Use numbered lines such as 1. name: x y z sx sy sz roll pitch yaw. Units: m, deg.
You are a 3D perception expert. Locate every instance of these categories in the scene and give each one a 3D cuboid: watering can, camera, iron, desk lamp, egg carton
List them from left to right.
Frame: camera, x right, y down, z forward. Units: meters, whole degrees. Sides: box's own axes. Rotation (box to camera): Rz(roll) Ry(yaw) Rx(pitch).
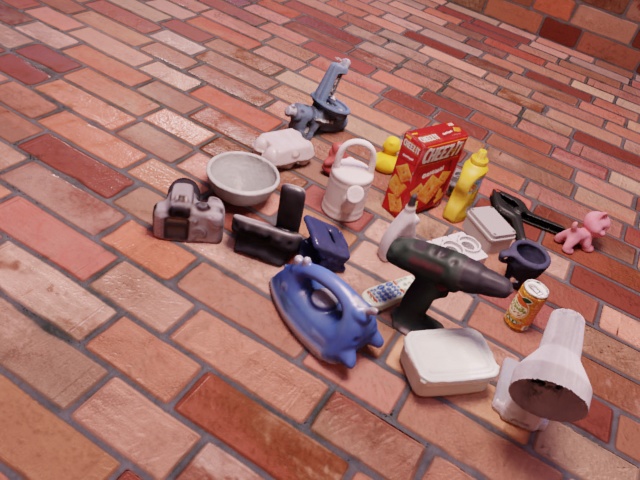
1. camera: -0.269 -0.074 1.193 0.143 0.101 0.136 5 41 -12
2. egg carton: -0.092 -0.228 1.455 0.151 0.069 0.107 -19 50 -34
3. iron: 0.003 0.105 1.041 0.257 0.141 0.119 39 45 26
4. watering can: 0.074 -0.139 1.308 0.101 0.194 0.172 -7 44 -25
5. desk lamp: 0.372 0.228 0.960 0.117 0.213 0.203 24 40 10

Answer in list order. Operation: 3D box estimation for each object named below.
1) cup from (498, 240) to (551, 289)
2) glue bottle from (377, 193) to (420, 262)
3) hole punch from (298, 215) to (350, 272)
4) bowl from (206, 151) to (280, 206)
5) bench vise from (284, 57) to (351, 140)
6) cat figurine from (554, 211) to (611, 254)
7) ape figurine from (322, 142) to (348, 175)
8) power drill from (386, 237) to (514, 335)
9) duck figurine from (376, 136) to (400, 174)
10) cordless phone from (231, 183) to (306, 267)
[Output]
1. cup: 0.438 0.061 1.270 0.118 0.095 0.091 3 41 -15
2. glue bottle: 0.180 -0.029 1.230 0.078 0.173 0.037 -9 45 -26
3. hole punch: 0.011 0.004 1.200 0.101 0.091 0.108 -2 42 -20
4. bowl: -0.178 -0.128 1.305 0.167 0.075 0.167 9 40 -8
5. bench vise: 0.011 -0.375 1.543 0.121 0.220 0.208 33 43 21
6. cat figurine: 0.669 -0.030 1.434 0.128 0.118 0.067 -5 44 -23
7. ape figurine: 0.043 -0.210 1.460 0.078 0.092 0.076 -19 50 -34
8. power drill: 0.218 0.099 1.065 0.229 0.208 0.076 30 42 17
9. duck figurine: 0.187 -0.236 1.542 0.077 0.086 0.105 20 40 6
10. cordless phone: -0.100 -0.052 1.155 0.147 0.185 0.094 16 39 1
